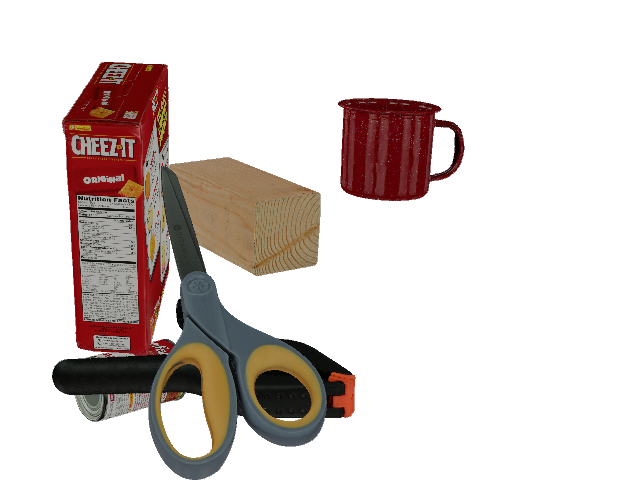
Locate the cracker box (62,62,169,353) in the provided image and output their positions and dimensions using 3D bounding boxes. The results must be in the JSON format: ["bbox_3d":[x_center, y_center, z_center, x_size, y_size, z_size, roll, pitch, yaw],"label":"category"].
[{"bbox_3d":[-0.177,-0.032,0.945,0.072,0.214,0.164,2,26,-1],"label":"cracker box"}]

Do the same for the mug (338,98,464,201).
[{"bbox_3d":[0.072,-0.083,0.971,0.117,0.081,0.093,1,14,-5],"label":"mug"}]

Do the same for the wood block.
[{"bbox_3d":[-0.096,-0.033,1.292,0.090,0.090,0.206,-10,21,-34],"label":"wood block"}]

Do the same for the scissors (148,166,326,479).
[{"bbox_3d":[-0.045,0.035,0.562,0.096,0.201,0.016,4,-42,-5],"label":"scissors"}]

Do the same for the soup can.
[{"bbox_3d":[-0.200,0.147,1.122,0.102,0.068,0.069,-10,7,-40],"label":"soup can"}]

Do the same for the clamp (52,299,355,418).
[{"bbox_3d":[-0.067,0.089,0.792,0.210,0.036,0.164,7,20,20],"label":"clamp"}]
